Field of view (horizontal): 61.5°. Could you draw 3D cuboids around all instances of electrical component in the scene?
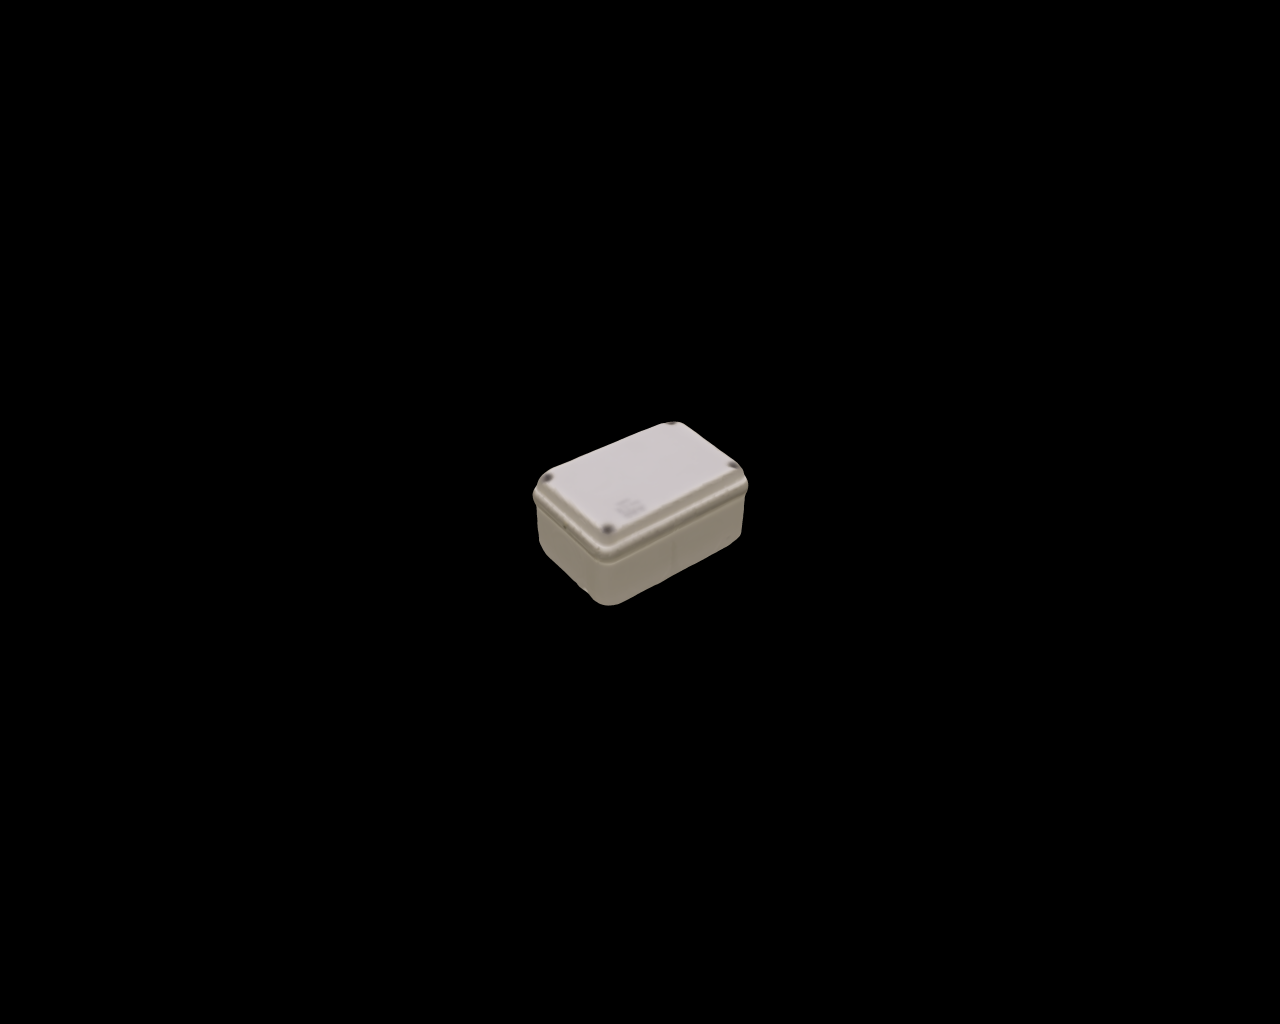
[{"bbox_3d":[0.001,-0.003,0.650,0.113,0.057,0.078,-26,46,-28],"label":"electrical component"}]
